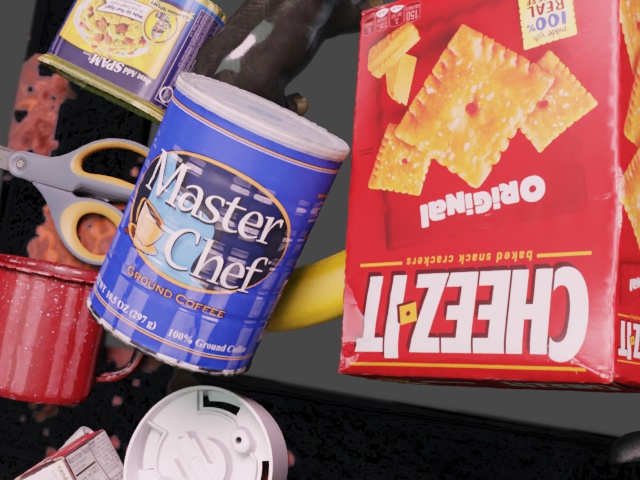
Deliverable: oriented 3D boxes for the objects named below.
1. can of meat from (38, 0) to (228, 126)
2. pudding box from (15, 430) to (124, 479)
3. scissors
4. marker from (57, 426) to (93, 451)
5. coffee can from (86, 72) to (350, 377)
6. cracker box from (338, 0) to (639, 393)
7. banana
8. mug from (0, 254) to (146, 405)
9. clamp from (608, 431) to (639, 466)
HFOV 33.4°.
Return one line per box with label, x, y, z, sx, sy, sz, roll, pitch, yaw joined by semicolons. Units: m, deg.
can of meat;-0.122;-0.131;0.708;0.102;0.057;0.084;26;88;17
pudding box;-0.131;0.176;0.641;0.039;0.090;0.113;-30;88;4
scissors;-0.199;-0.032;0.736;0.202;0.016;0.096;2;83;15
marker;-0.193;0.170;0.704;0.121;0.020;0.020;-43;74;6
coffee can;-0.058;-0.009;0.600;0.103;0.102;0.140;28;102;17
cracker box;0.094;-0.030;0.563;0.164;0.072;0.213;-4;77;41
banana;-0.006;0.020;0.665;0.198;0.037;0.069;-9;81;14
mug;-0.168;0.059;0.685;0.117;0.093;0.081;12;90;-19
clamp;0.248;0.108;0.585;0.120;0.039;0.171;41;88;12
